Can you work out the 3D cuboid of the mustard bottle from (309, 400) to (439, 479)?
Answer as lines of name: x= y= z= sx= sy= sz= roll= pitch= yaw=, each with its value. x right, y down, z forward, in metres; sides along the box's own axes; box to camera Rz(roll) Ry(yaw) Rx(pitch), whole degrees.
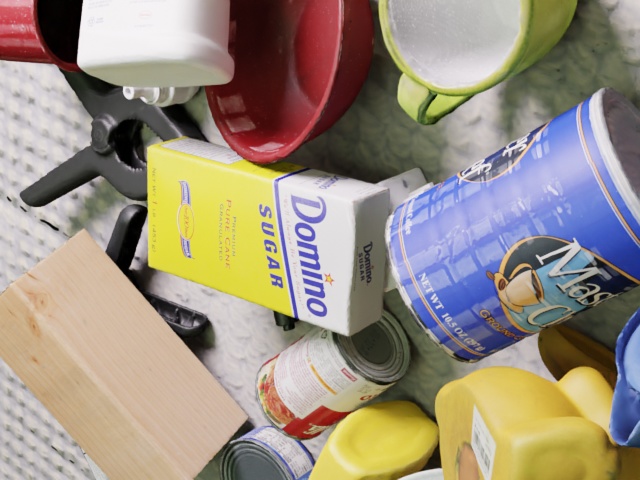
mustard bottle: x=0.016 y=0.205 z=0.779 sx=0.058 sy=0.096 sz=0.192 roll=42 pitch=128 yaw=25

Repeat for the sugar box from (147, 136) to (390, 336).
sugar box: x=-0.039 y=-0.006 z=0.712 sx=0.176 sy=0.048 sz=0.093 roll=17 pitch=115 yaw=35

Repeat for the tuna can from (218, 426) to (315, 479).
tuna can: x=-0.040 y=0.195 z=0.866 sx=0.086 sy=0.033 sz=0.086 roll=15 pitch=115 yaw=36

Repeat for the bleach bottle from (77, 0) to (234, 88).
bleach bottle: x=-0.098 y=-0.230 z=0.701 sx=0.103 sy=0.068 sz=0.251 roll=2 pitch=84 yaw=26

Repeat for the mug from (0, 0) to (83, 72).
mug: x=-0.215 y=-0.189 z=0.831 sx=0.082 sy=0.117 sz=0.093 roll=8 pitch=155 yaw=29

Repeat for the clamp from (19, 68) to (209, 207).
clamp: x=-0.172 y=-0.078 z=0.872 sx=0.210 sy=0.036 sz=0.165 roll=25 pitch=112 yaw=29

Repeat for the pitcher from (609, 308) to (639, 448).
pitcher: x=0.260 y=0.120 z=0.505 sx=0.149 sy=0.144 sz=0.243 roll=-19 pitch=109 yaw=40

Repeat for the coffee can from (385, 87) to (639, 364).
coffee can: x=0.122 y=-0.005 z=0.589 sx=0.141 sy=0.102 sz=0.103 roll=-30 pitch=85 yaw=31

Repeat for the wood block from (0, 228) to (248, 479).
wood block: x=-0.171 y=0.108 z=0.872 sx=0.206 sy=0.090 sz=0.090 roll=49 pitch=135 yaw=-5

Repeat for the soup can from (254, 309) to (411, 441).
soup can: x=0.008 y=0.093 z=0.765 sx=0.102 sy=0.068 sz=0.068 roll=-41 pitch=78 yaw=41

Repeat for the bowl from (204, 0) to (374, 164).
bowl: x=-0.014 y=-0.129 z=0.691 sx=0.162 sy=0.055 sz=0.162 roll=1 pitch=91 yaw=54

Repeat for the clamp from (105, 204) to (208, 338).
clamp: x=-0.176 y=0.032 z=0.917 sx=0.172 sy=0.039 sz=0.120 roll=-9 pitch=103 yaw=39

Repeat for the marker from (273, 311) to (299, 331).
marker: x=-0.038 y=0.011 z=0.806 sx=0.020 sy=0.020 sz=0.121 roll=-7 pitch=101 yaw=42

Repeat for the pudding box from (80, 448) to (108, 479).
pudding box: x=-0.180 y=0.169 z=0.973 sx=0.114 sy=0.039 sz=0.090 roll=-32 pitch=83 yaw=40
